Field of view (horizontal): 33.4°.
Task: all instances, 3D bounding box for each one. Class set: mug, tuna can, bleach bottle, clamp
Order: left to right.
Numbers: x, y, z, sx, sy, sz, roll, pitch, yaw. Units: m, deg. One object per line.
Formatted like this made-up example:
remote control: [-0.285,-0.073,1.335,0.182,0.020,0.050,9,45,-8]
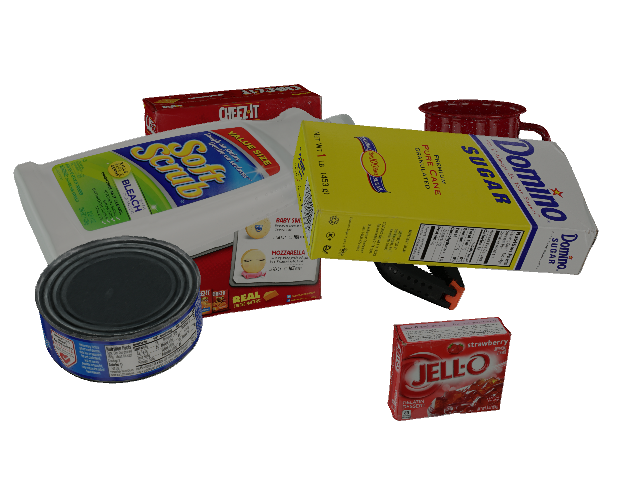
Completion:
tuna can: [-0.105,0.036,0.566,0.086,0.034,0.086,0,36,0]
bleach bottle: [-0.091,-0.048,0.799,0.250,0.103,0.068,-22,-29,-18]
clamp: [0.074,0.003,1.202,0.164,0.036,0.210,-16,51,-35]
mug: [0.144,-0.077,0.938,0.117,0.081,0.093,3,16,13]

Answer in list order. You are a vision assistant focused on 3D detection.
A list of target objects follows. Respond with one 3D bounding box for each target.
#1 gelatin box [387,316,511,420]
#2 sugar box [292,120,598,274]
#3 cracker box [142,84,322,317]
gelatin box: [0.099,0.100,0.832,0.089,0.073,0.030,-4,29,-12]
sugar box: [0.075,-0.028,0.669,0.176,0.048,0.093,1,43,-10]
cracker box: [-0.084,-0.038,1.049,0.164,0.214,0.072,-8,21,-20]
